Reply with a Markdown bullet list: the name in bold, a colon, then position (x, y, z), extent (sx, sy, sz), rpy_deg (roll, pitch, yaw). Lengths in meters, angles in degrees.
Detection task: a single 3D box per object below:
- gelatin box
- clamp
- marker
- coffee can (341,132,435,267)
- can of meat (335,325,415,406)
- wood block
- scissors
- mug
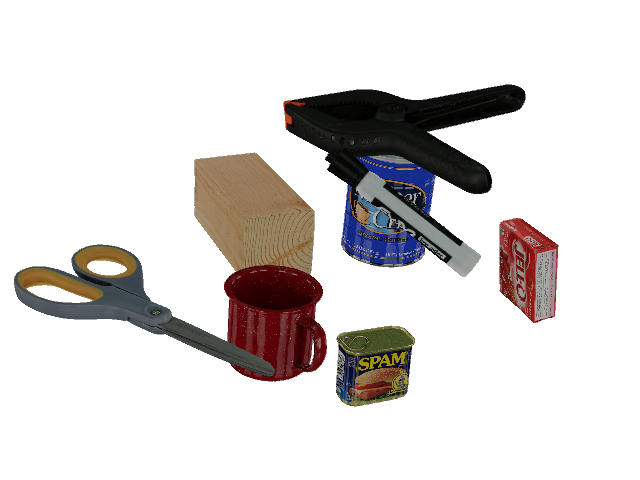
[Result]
- **gelatin box**: position (0.218, 0.030, 1.125), extent (0.030, 0.089, 0.073), rpy_deg (-14, 29, -16)
- **clamp**: position (0.072, -0.104, 0.931), extent (0.210, 0.036, 0.164), rpy_deg (12, 36, 23)
- **marker**: position (0.053, -0.020, 0.704), extent (0.121, 0.020, 0.020), rpy_deg (39, 1, 2)
- **coffee can**: position (0.081, -0.054, 1.255), extent (0.103, 0.140, 0.103), rpy_deg (4, 28, -2)
- **can of meat**: position (0.071, 0.168, 1.422), extent (0.102, 0.084, 0.057), rpy_deg (-6, 25, -21)
- **wood block**: position (-0.089, -0.033, 1.363), extent (0.090, 0.090, 0.206), rpy_deg (-8, 27, -22)
- **scissors**: position (-0.109, 0.042, 0.723), extent (0.202, 0.016, 0.096), rpy_deg (12, 30, 15)
- **mug**: position (-0.038, 0.084, 1.009), extent (0.117, 0.081, 0.093), rpy_deg (25, 32, 36)
